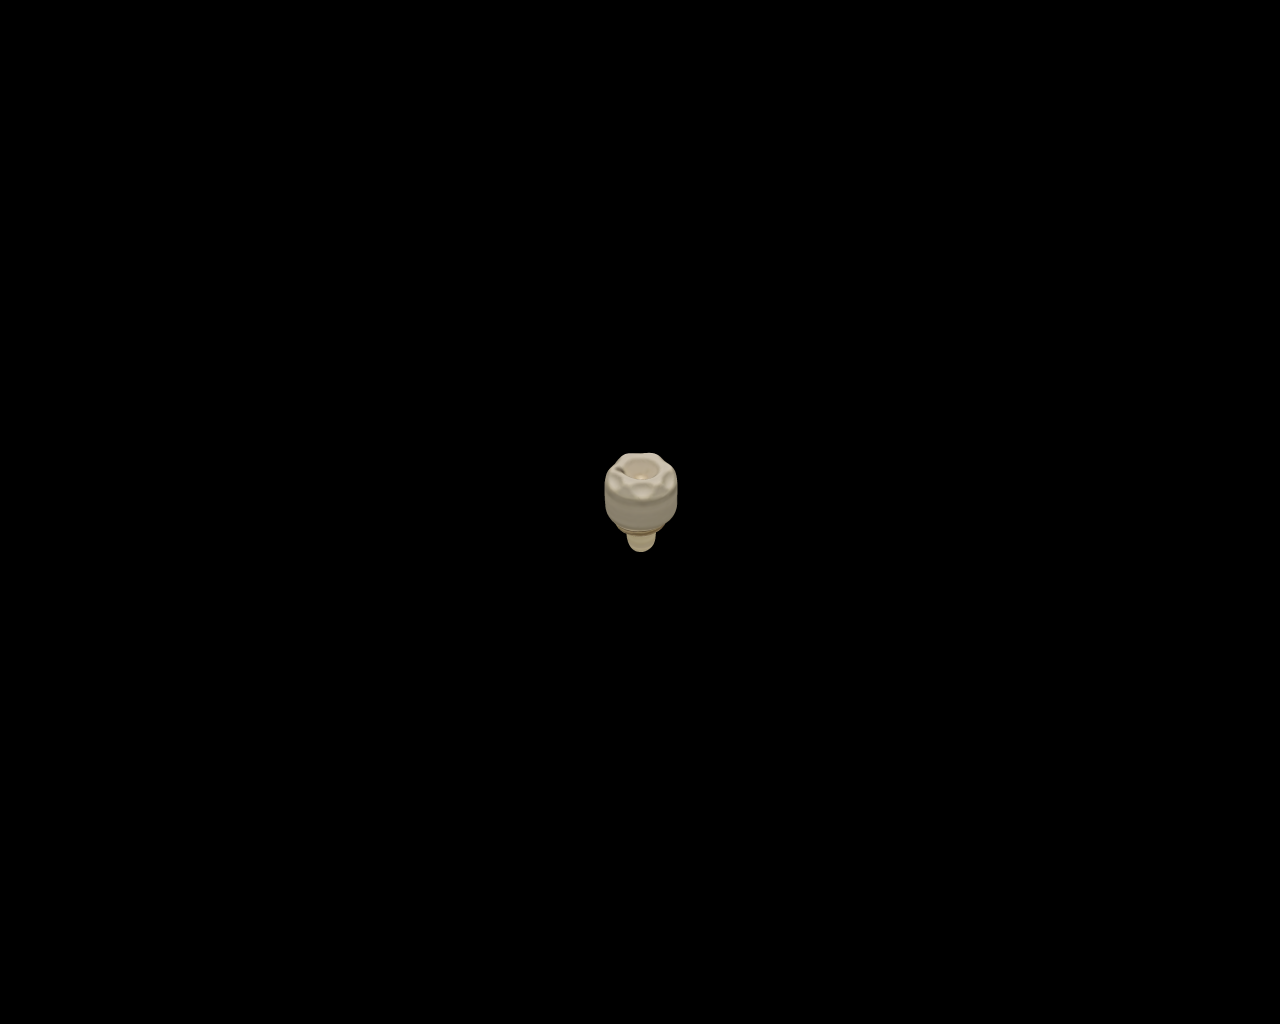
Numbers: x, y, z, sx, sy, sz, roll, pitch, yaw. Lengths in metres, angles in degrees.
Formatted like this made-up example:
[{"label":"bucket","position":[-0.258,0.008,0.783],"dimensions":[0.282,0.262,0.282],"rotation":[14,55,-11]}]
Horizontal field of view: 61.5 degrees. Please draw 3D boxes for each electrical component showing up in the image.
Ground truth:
[{"label":"electrical component","position":[0.001,-0.003,0.650],"dimensions":[0.043,0.062,0.043],"rotation":[0,38,0]}]
